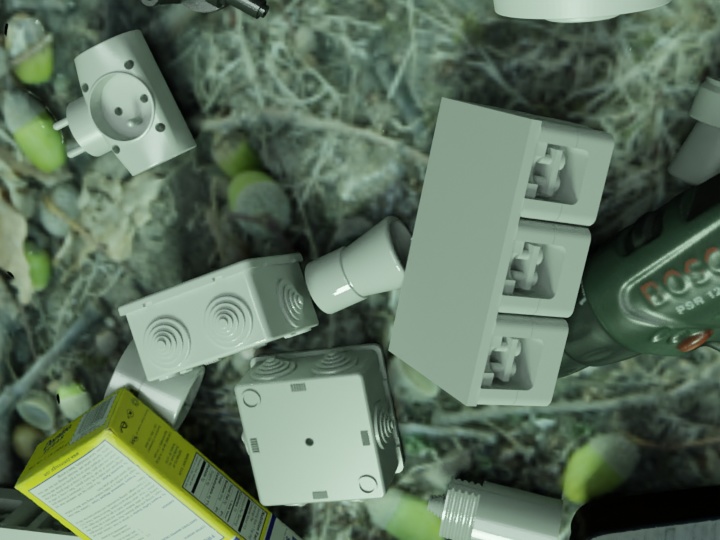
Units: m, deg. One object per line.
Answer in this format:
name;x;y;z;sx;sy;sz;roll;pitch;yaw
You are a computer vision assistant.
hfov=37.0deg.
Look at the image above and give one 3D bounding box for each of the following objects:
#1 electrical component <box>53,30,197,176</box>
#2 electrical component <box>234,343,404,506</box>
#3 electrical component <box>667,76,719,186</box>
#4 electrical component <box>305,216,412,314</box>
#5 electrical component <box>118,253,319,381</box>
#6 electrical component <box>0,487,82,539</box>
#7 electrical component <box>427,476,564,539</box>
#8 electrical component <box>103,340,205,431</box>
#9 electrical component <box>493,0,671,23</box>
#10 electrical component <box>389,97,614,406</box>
electrical component;-0.151;-0.094;0.654;0.079;0.044;0.077;-23;99;18
electrical component;-0.026;0.099;0.677;0.100;0.048;0.099;-7;104;15
electrical component;0.197;-0.072;0.580;0.045;0.045;0.055;19;108;7
electrical component;0.000;0.000;0.648;0.065;0.044;0.044;-25;99;23
electrical component;-0.081;0.028;0.645;0.100;0.100;0.048;-19;87;17
electrical component;-0.220;0.251;0.759;0.105;0.060;0.186;3;106;12
electrical component;0.082;0.155;0.671;0.081;0.043;0.043;12;108;9
electrical component;-0.132;0.075;0.693;0.047;0.055;0.055;24;109;2
electrical component;0.113;-0.162;0.549;0.099;0.099;0.064;0;111;13
electrical component;0.077;-0.011;0.588;0.062;0.089;0.150;5;103;-28
